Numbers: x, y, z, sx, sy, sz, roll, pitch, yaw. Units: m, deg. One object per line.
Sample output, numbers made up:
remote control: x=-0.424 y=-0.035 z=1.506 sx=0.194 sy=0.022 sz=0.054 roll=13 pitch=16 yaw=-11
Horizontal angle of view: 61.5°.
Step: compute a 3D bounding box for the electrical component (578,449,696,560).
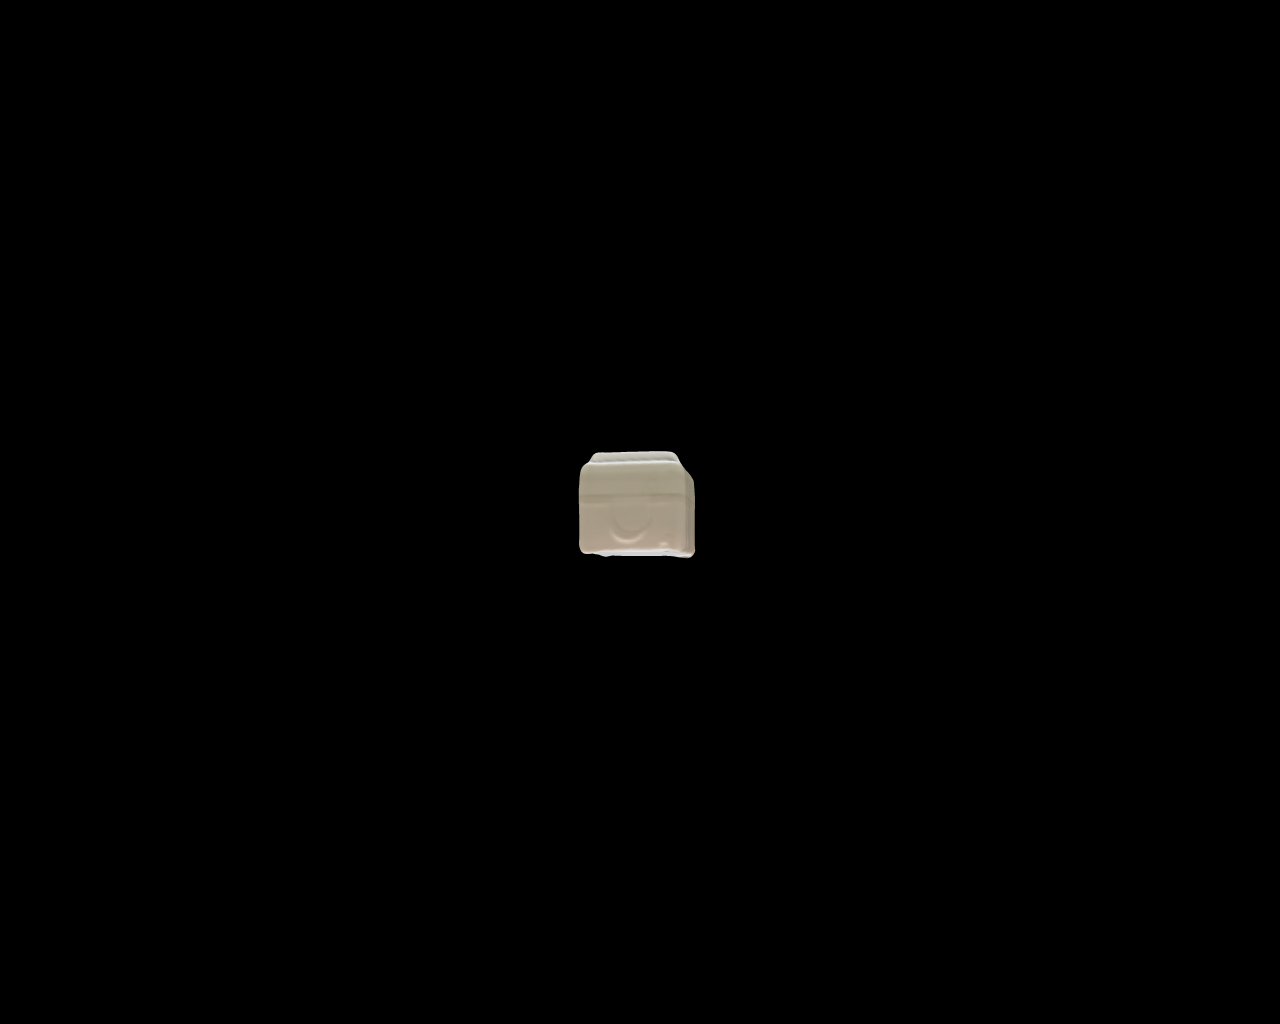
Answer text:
electrical component: x=0.001 y=-0.003 z=0.650 sx=0.062 sy=0.061 sz=0.096 roll=-1 pitch=-4 yaw=7
